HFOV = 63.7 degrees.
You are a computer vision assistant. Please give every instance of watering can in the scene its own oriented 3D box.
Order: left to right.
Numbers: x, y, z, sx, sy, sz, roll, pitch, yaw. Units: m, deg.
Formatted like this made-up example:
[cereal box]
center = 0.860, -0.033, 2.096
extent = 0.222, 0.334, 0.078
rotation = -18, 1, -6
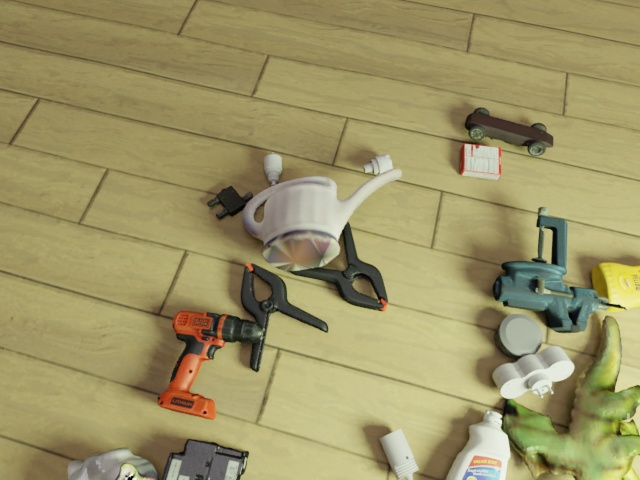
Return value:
[watering can]
center = 0.003, -0.053, 1.052
extent = 0.347, 0.230, 0.101
rotation = -9, -41, 9

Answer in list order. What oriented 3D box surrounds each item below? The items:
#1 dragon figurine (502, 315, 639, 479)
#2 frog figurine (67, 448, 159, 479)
[dragon figurine]
center = 0.447, 0.319, 0.904
extent = 0.243, 0.420, 0.119
rotation = 0, -39, 7
[frog figurine]
center = -0.351, 0.421, 0.859
extent = 0.159, 0.138, 0.123
rotation = -8, -6, 39
